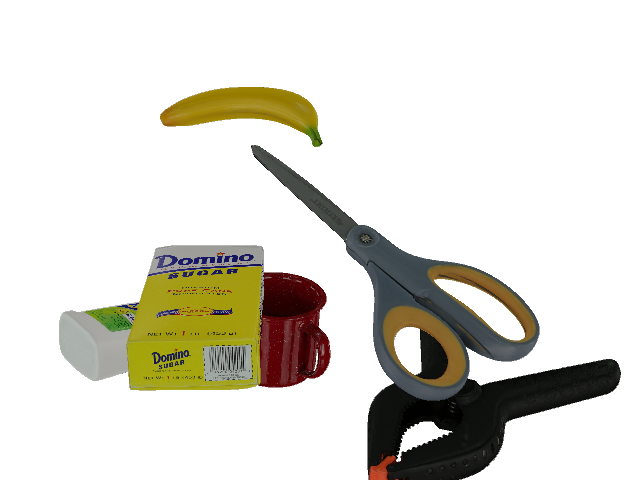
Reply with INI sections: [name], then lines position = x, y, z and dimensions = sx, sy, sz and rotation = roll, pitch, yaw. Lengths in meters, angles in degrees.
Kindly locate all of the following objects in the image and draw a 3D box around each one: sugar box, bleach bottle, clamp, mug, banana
[sugar box]
position = -0.091, 0.053, 0.820
dimensions = 0.093, 0.048, 0.176
rotation = 0, 24, -2
[bleach bottle]
position = -0.196, 0.107, 1.354
dimensions = 0.250, 0.068, 0.103
rotation = -13, 28, -38
[clamp]
position = 0.091, 0.109, 0.760
dimensions = 0.165, 0.036, 0.209
rotation = 25, 40, 37
[mug]
position = -0.034, 0.091, 1.018
dimensions = 0.117, 0.081, 0.093
rotation = 25, 33, 37
[banana]
position = -0.084, -0.149, 1.225
dimensions = 0.198, 0.037, 0.069
rotation = 8, 42, 16

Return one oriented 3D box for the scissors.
[scissors]
position = 0.020, 0.018, 0.580
dimensions = 0.202, 0.016, 0.096
rotation = 28, 52, 17
